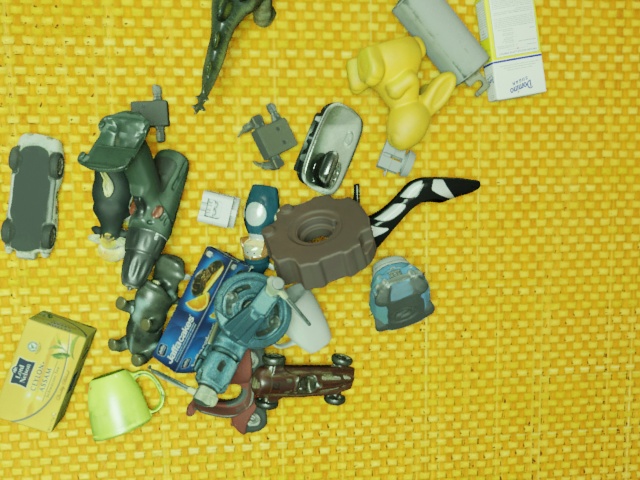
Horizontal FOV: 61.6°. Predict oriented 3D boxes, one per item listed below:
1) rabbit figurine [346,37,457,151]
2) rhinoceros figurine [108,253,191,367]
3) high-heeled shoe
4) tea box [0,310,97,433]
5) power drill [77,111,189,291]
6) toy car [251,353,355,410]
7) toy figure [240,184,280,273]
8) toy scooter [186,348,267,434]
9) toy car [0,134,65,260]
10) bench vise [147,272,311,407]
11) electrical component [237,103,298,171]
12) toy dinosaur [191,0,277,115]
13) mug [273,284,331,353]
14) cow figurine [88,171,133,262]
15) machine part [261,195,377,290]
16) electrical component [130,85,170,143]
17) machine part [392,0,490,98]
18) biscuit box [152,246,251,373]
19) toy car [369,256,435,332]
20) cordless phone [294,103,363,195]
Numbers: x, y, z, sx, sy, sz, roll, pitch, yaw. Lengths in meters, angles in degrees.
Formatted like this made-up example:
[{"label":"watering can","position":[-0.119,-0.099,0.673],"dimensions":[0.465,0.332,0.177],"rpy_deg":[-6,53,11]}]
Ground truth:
[{"label":"rabbit figurine","position":[0.135,-0.236,0.886],"dimensions":[0.162,0.122,0.173],"rpy_deg":[-17,93,-21]},{"label":"rhinoceros figurine","position":[-0.269,0.114,0.871],"dimensions":[0.073,0.112,0.190],"rpy_deg":[27,106,19]},{"label":"high-heeled shoe","position":[0.155,-0.033,0.919],"dimensions":[0.249,0.086,0.145],"rpy_deg":[-4,97,0]},{"label":"tea box","position":[-0.447,0.213,0.878],"dimensions":[0.098,0.068,0.169],"rpy_deg":[19,94,-8]},{"label":"power drill","position":[-0.265,-0.066,0.784],"dimensions":[0.086,0.207,0.232],"rpy_deg":[5,58,15]},{"label":"toy car","position":[-0.021,0.239,0.910],"dimensions":[0.202,0.053,0.089],"rpy_deg":[9,92,-31]},{"label":"toy figure","position":[-0.103,-0.015,0.903],"dimensions":[0.058,0.064,0.154],"rpy_deg":[5,93,-43]},{"label":"toy scooter","position":[-0.159,0.244,0.909],"dimensions":[0.135,0.075,0.183],"rpy_deg":[-2,99,-11]},{"label":"toy car","position":[-0.457,-0.068,0.858],"dimensions":[0.073,0.056,0.201],"rpy_deg":[8,95,-14]},{"label":"bench vise","position":[-0.113,0.125,0.778],"dimensions":[0.129,0.240,0.224],"rpy_deg":[41,53,-1]},{"label":"electrical component","position":[-0.087,-0.167,0.899],"dimensions":[0.078,0.045,0.102],"rpy_deg":[-38,102,-31]},{"label":"toy dinosaur","position":[-0.112,-0.402,0.795],"dimensions":[0.105,0.198,0.471],"rpy_deg":[14,92,-5]},{"label":"mug","position":[-0.037,0.146,0.913],"dimensions":[0.109,0.081,0.107],"rpy_deg":[-39,107,-8]},{"label":"cow figurine","position":[-0.328,-0.045,0.853],"dimensions":[0.068,0.098,0.167],"rpy_deg":[2,94,-12]},{"label":"machine part","position":[-0.002,-0.003,0.830],"dimensions":[0.179,0.179,0.055],"rpy_deg":[-18,129,-5]},{"label":"electrical component","position":[-0.281,-0.206,0.881],"dimensions":[0.063,0.021,0.094],"rpy_deg":[-3,96,-6]},{"label":"machine part","position":[0.202,-0.343,0.896],"dimensions":[0.079,0.079,0.243],"rpy_deg":[-43,97,-1]},{"label":"biscuit box","position":[-0.192,0.115,0.873],"dimensions":[0.063,0.059,0.202],"rpy_deg":[25,88,28]},{"label":"toy car","position":[0.126,0.081,0.910],"dimensions":[0.109,0.161,0.103],"rpy_deg":[-21,53,1]},{"label":"cordless phone","position":[0.017,-0.147,0.840],"dimensions":[0.089,0.184,0.146],"rpy_deg":[22,93,-4]}]
